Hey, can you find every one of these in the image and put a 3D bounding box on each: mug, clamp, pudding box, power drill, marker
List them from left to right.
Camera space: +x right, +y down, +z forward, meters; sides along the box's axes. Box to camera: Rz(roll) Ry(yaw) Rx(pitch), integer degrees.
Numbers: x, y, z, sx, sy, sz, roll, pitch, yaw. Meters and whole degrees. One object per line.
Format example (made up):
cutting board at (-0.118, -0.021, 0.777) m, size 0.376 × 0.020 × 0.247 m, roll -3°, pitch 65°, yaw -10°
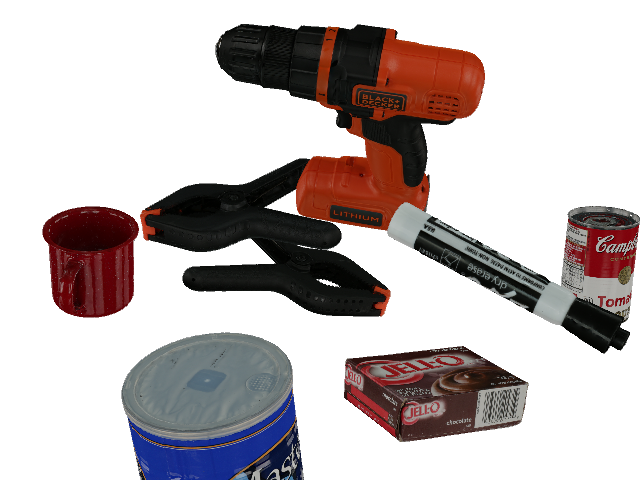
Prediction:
mug at (-0.229, 0.029, 1.054) m, size 0.093 × 0.081 × 0.117 m, roll 8°, pitch 30°, yaw 5°
clamp at (-0.070, -0.031, 0.941) m, size 0.171 × 0.039 × 0.120 m, roll -1°, pitch 32°, yaw -3°
clamp at (-0.032, 0.036, 1.118) m, size 0.210 × 0.036 × 0.164 m, roll 23°, pitch 34°, yaw 11°
power drill at (0.018, -0.082, 0.785) m, size 0.184 × 0.057 × 0.188 m, roll 11°, pitch -29°, yaw 6°
pudding box at (0.087, 0.115, 0.818) m, size 0.113 × 0.039 × 0.090 m, roll -1°, pitch 15°, yaw -27°
marker at (0.087, 0.018, 0.497) m, size 0.121 × 0.020 × 0.020 m, roll 29°, pitch 10°, yaw 18°

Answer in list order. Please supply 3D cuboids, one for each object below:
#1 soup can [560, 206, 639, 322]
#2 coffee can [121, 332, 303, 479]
soup can at (0.271, 0.025, 1.041) m, size 0.068 × 0.102 × 0.068 m, roll 1°, pitch 18°, yaw 0°
coffee can at (-0.061, 0.143, 0.667) m, size 0.103 × 0.140 × 0.103 m, roll -5°, pitch 27°, yaw 2°
